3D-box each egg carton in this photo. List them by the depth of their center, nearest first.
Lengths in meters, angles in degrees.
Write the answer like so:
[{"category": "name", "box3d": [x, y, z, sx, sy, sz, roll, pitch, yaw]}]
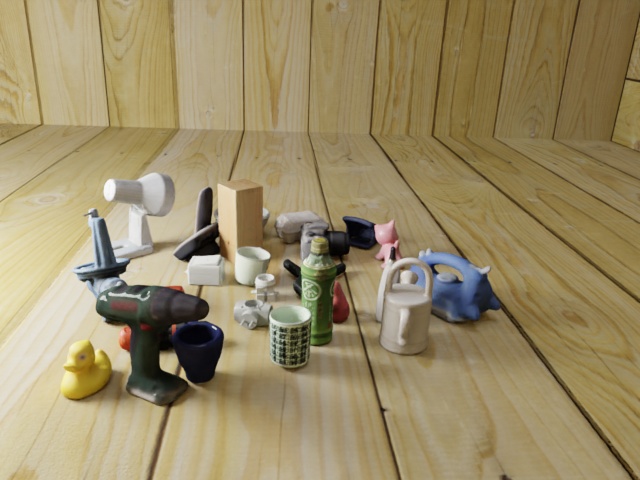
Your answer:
[{"category": "egg carton", "box3d": [-0.057, -0.040, 1.720, 0.151, 0.069, 0.107, -9, 24, -27]}]

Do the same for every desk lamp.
[{"category": "desk lamp", "box3d": [-0.496, -0.070, 1.547, 0.117, 0.214, 0.204, 21, 28, 39]}]

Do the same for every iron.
[{"category": "iron", "box3d": [0.291, 0.089, 1.338, 0.119, 0.141, 0.257, -16, 28, -39]}]

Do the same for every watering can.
[{"category": "watering can", "box3d": [0.176, 0.122, 1.169, 0.101, 0.194, 0.172, -2, 22, -11]}]

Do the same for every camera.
[{"category": "camera", "box3d": [0.014, 0.006, 1.571, 0.137, 0.101, 0.143, 1, 22, -5]}]

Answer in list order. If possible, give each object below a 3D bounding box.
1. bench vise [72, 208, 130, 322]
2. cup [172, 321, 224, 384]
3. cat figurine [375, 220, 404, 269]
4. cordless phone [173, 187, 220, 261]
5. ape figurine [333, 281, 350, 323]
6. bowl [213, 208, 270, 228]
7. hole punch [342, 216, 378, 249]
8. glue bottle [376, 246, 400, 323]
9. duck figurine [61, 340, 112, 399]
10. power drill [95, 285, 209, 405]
[{"category": "bench vise", "box3d": [-0.452, 0.051, 1.239, 0.206, 0.220, 0.122, 18, 26, 34]}, {"category": "cup", "box3d": [-0.224, 0.205, 1.048, 0.092, 0.095, 0.117, -6, 23, -21]}, {"category": "cat figurine", "box3d": [0.190, 0.005, 1.571, 0.067, 0.118, 0.127, -3, 22, -13]}, {"category": "cordless phone", "box3d": [-0.330, -0.043, 1.538, 0.094, 0.185, 0.148, 8, 22, 13]}, {"category": "ape figurine", "box3d": [0.029, 0.133, 1.264, 0.076, 0.092, 0.078, 15, 25, 29]}, {"category": "bowl", "box3d": [-0.234, -0.050, 1.716, 0.167, 0.075, 0.167, 2, 22, -1]}, {"category": "hole punch", "box3d": [0.124, -0.034, 1.698, 0.108, 0.091, 0.101, 15, 25, 27]}, {"category": "glue bottle", "box3d": [0.155, 0.095, 1.265, 0.037, 0.173, 0.078, 12, 23, 22]}, {"category": "duck figurine", "box3d": [-0.413, 0.216, 1.008, 0.077, 0.086, 0.105, 8, 22, 13]}, {"category": "power drill", "box3d": [-0.280, 0.169, 0.977, 0.228, 0.208, 0.076, 13, 24, 24]}]
